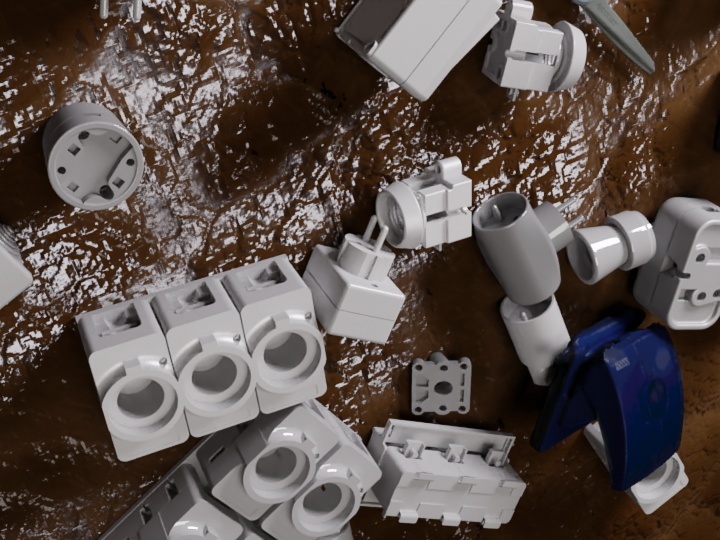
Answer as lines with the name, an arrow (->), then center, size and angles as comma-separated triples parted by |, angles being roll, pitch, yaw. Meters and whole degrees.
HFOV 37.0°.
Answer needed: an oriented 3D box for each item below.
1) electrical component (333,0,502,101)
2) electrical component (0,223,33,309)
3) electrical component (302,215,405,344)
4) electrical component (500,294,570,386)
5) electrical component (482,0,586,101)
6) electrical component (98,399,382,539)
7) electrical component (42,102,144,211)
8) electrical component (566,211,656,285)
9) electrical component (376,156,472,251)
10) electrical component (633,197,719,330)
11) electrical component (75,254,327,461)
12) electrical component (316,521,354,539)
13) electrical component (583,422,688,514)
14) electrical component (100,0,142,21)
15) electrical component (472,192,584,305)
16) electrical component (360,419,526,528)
electrical component -> 0.043, -0.163, 0.679 | 0.061, 0.061, 0.096 | 34, 99, -34
electrical component -> -0.258, -0.005, 0.635 | 0.100, 0.048, 0.099 | -39, 125, -1
electrical component -> 0.000, 0.000, 0.744 | 0.047, 0.065, 0.076 | 13, 110, -29
electrical component -> 0.144, 0.055, 0.852 | 0.043, 0.043, 0.081 | -31, 125, -6
electrical component -> 0.120, -0.147, 0.732 | 0.055, 0.048, 0.066 | 5, 114, -18
electrical component -> -0.087, 0.179, 0.803 | 0.186, 0.060, 0.105 | -44, 125, 2
electrical component -> -0.162, -0.070, 0.644 | 0.055, 0.047, 0.055 | -11, 120, -19
electrical component -> 0.195, -0.018, 0.835 | 0.055, 0.045, 0.045 | -20, 122, -14
electrical component -> 0.045, -0.042, 0.755 | 0.055, 0.048, 0.066 | -18, 123, -24
electrical component -> 0.261, -0.007, 0.861 | 0.054, 0.059, 0.095 | 1, 116, -25
electrical component -> -0.105, 0.060, 0.731 | 0.150, 0.061, 0.089 | -17, 122, -15
electrical component -> -0.025, 0.205, 0.861 | 0.035, 0.035, 0.061 | -17, 119, -15
electrical component -> 0.247, 0.167, 0.950 | 0.050, 0.055, 0.089 | -38, 125, -2
electrical component -> -0.132, -0.179, 0.602 | 0.077, 0.043, 0.079 | -2, 117, -23
electrical component -> 0.132, -0.025, 0.804 | 0.079, 0.043, 0.077 | -33, 125, -5
electrical component -> 0.067, 0.167, 0.865 | 0.121, 0.063, 0.078 | 11, 111, -29
